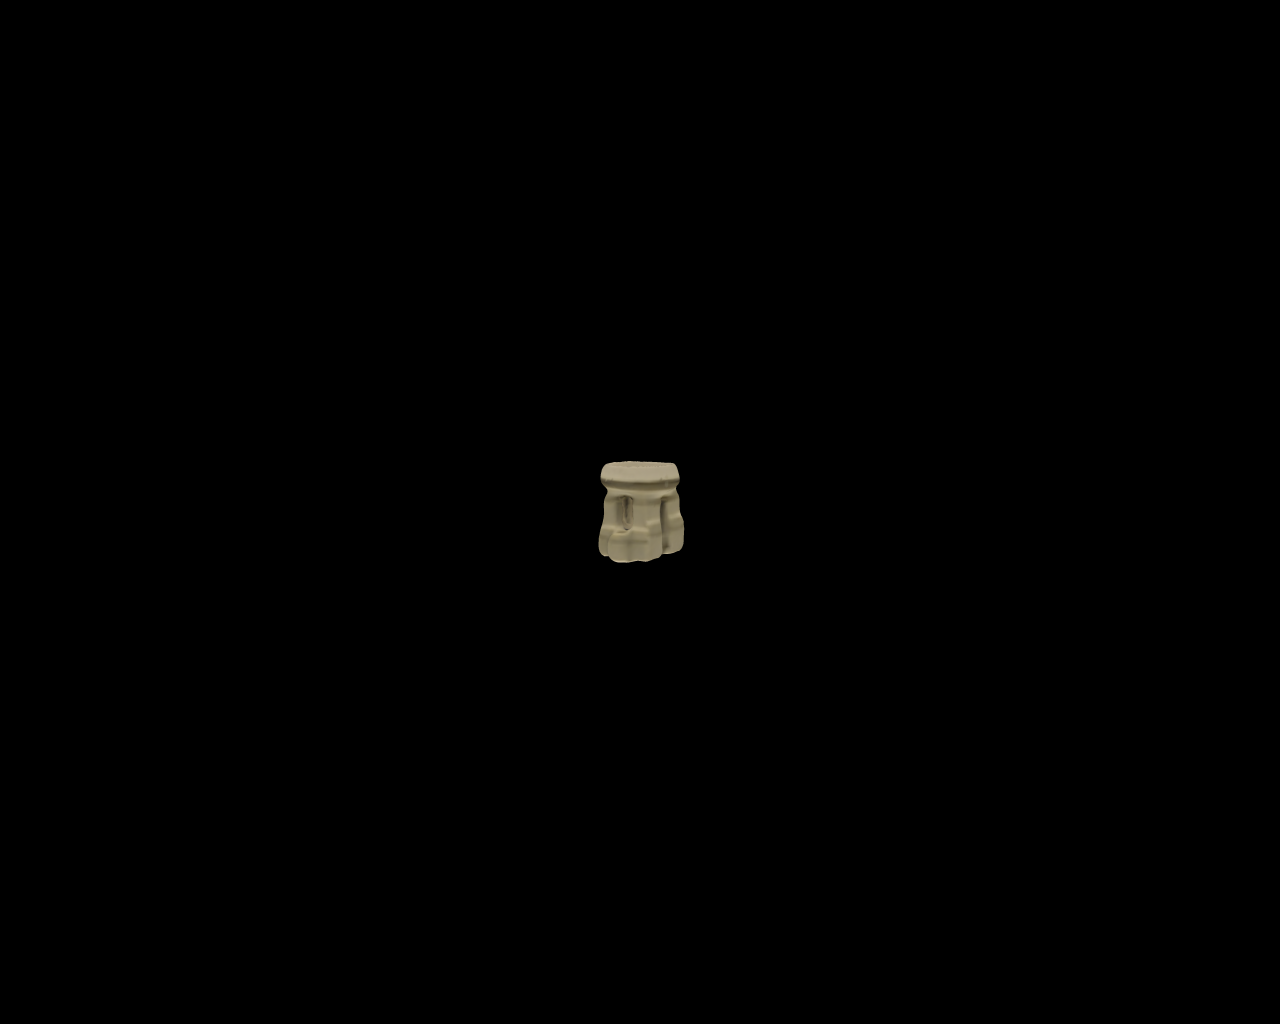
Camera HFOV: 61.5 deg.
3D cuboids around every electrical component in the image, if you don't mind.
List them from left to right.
[{"bbox_3d":[0.001,-0.003,0.650,0.048,0.055,0.066,6,11,31],"label":"electrical component"}]
